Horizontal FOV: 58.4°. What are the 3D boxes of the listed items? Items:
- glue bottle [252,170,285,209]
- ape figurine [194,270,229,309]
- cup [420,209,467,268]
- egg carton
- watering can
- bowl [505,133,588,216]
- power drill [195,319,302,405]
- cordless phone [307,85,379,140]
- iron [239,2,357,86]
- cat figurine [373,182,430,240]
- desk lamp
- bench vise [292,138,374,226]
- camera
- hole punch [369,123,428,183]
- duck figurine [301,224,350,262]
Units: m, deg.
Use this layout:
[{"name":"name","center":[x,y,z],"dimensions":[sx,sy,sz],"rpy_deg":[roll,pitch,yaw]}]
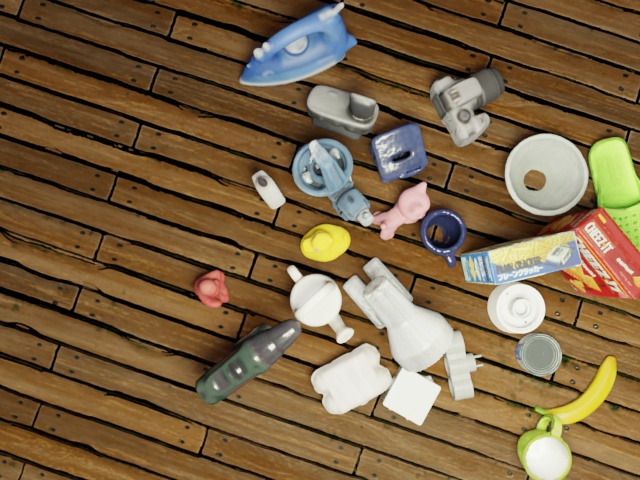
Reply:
[{"name":"glue bottle","center":[-0.107,-0.105,1.129],"dimensions":[0.037,0.173,0.078],"rpy_deg":[-36,87,-1]},{"name":"ape figurine","center":[-0.221,0.098,1.160],"dimensions":[0.076,0.092,0.078],"rpy_deg":[23,87,2]},{"name":"cup","center":[0.246,-0.001,1.162],"dimensions":[0.091,0.095,0.118],"rpy_deg":[-16,87,0]},{"name":"egg carton","center":[0.064,0.284,1.161],"dimensions":[0.150,0.069,0.107],"rpy_deg":[-29,87,-1]},{"name":"watering can","center":[-0.001,0.120,1.107],"dimensions":[0.173,0.194,0.101],"rpy_deg":[28,88,2]},{"name":"bowl","center":[0.453,-0.129,1.177],"dimensions":[0.167,0.074,0.167],"rpy_deg":[0,87,0]},{"name":"power drill","center":[-0.126,0.218,1.095],"dimensions":[0.229,0.208,0.075],"rpy_deg":[-38,87,-1]},{"name":"cordless phone","center":[0.046,-0.272,1.130],"dimensions":[0.147,0.185,0.094],"rpy_deg":[15,87,1]},{"name":"iron","center":[-0.056,-0.397,1.159],"dimensions":[0.258,0.141,0.119],"rpy_deg":[-28,87,-1]},{"name":"cat figurine","center":[0.169,-0.059,1.153],"dimensions":[0.128,0.117,0.067],"rpy_deg":[-35,87,-1]},{"name":"desk lamp","center":[0.142,0.139,1.096],"dimensions":[0.118,0.213,0.203],"rpy_deg":[-42,88,-2]},{"name":"bench vise","center":[0.036,-0.125,1.106],"dimensions":[0.207,0.219,0.121],"rpy_deg":[31,88,2]},{"name":"camera","center":[0.315,-0.286,1.172],"dimensions":[0.137,0.101,0.143],"rpy_deg":[-27,87,-1]},{"name":"hole punch","center":[0.164,-0.177,1.172],"dimensions":[0.108,0.091,0.101],"rpy_deg":[-21,87,-1]},{"name":"duck figurine","center":[0.011,0.004,1.167],"dimensions":[0.104,0.086,0.077],"rpy_deg":[-12,87,0]}]
